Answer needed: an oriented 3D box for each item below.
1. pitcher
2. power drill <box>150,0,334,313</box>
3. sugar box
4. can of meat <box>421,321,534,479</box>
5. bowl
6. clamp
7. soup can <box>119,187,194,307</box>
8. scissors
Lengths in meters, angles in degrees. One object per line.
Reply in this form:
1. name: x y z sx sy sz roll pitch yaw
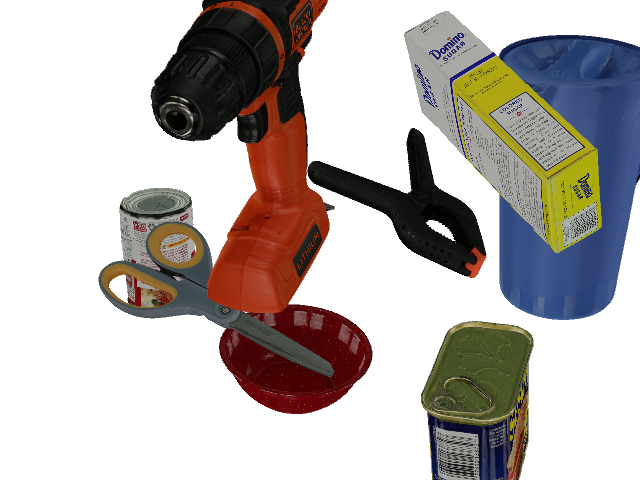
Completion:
1. pitcher: 0.231 -0.058 0.966 0.149 0.243 0.145 3 30 9
2. power drill: -0.038 -0.052 0.609 0.057 0.188 0.184 12 38 16
3. sugar box: 0.129 -0.080 0.762 0.048 0.176 0.093 -30 -36 -5
4. can of meat: 0.103 0.115 0.682 0.057 0.084 0.102 5 30 19
5. bowl: -0.027 0.134 1.133 0.162 0.055 0.162 3 30 -2
6. clamp: 0.095 -0.038 1.155 0.164 0.210 0.036 -16 -37 -29
7. soup can: -0.152 0.009 1.007 0.068 0.102 0.068 -1 24 0
8. scissors: -0.069 0.038 0.801 0.202 0.096 0.016 13 -34 17
